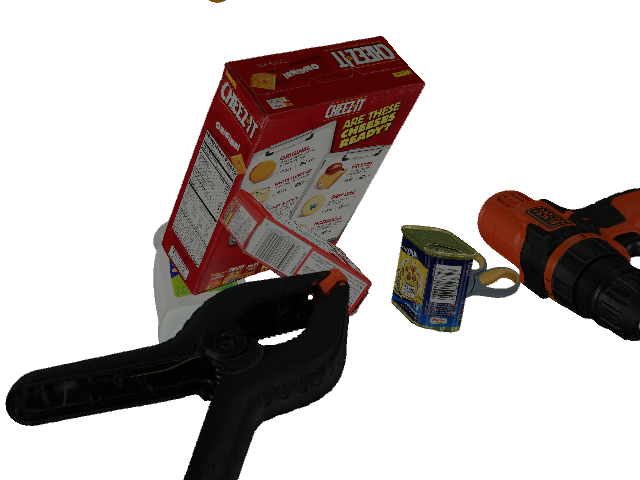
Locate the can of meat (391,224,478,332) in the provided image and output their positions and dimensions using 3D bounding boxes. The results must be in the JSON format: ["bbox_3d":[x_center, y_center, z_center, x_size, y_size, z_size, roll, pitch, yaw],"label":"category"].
[{"bbox_3d":[0.114,0.038,1.095,0.057,0.084,0.102,5,15,-17],"label":"can of meat"}]

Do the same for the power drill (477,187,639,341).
[{"bbox_3d":[0.228,0.000,0.739,0.187,0.057,0.185,-12,29,-20],"label":"power drill"}]

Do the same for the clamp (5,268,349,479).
[{"bbox_3d":[-0.039,0.067,0.480,0.171,0.039,0.120,-27,50,-31],"label":"clamp"}]

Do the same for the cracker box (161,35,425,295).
[{"bbox_3d":[-0.029,-0.063,0.895,0.163,0.072,0.214,-18,-31,-37],"label":"cracker box"}]

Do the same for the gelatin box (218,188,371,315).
[{"bbox_3d":[-0.017,0.007,0.692,0.089,0.030,0.073,32,5,-23],"label":"gelatin box"}]

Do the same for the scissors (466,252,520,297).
[{"bbox_3d":[0.158,0.050,1.286,0.201,0.016,0.096,-9,39,-37],"label":"scissors"}]

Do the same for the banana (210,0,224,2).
[{"bbox_3d":[-0.047,-0.264,1.029,0.197,0.070,0.037,-17,-29,-45],"label":"banana"}]

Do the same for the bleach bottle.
[{"bbox_3d":[-0.138,0.036,1.127,0.102,0.068,0.251,-4,26,-16],"label":"bleach bottle"}]
